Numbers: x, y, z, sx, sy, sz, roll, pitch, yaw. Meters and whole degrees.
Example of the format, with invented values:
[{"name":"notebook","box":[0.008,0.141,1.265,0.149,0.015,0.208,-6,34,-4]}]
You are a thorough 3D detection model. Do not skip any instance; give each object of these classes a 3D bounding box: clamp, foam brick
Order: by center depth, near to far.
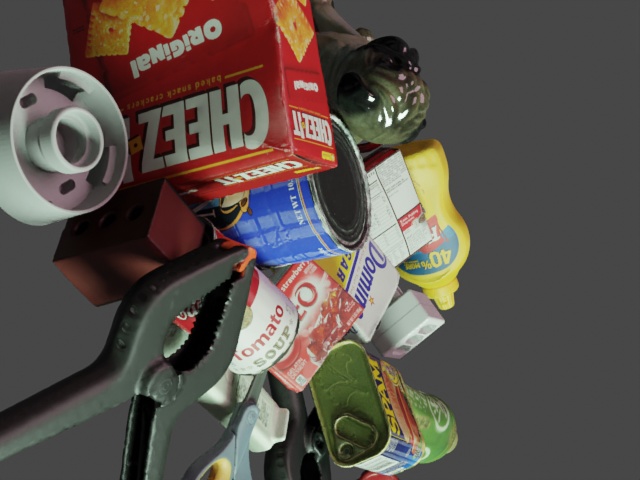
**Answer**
[{"name":"clamp","box":[-0.102,0.092,0.646,0.209,0.036,0.164,-51,137,-21]},{"name":"foam brick","box":[-0.122,0.002,0.687,0.051,0.078,0.053,52,34,-40]},{"name":"clamp","box":[-0.020,0.160,0.885,0.120,0.039,0.171,47,34,-32]}]

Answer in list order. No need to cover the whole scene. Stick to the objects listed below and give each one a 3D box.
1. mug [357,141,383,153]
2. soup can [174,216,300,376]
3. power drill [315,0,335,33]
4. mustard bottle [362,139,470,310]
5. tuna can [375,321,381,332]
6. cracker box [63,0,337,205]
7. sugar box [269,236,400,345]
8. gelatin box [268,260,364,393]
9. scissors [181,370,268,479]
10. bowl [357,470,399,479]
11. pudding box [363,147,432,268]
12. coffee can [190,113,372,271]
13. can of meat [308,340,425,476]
[{"name":"mug","box":[0.047,-0.146,1.116,0.093,0.082,0.117,38,45,-55]},{"name":"soup can","box":[-0.069,0.041,0.738,0.102,0.069,0.068,46,38,-36]},{"name":"power drill","box":[-0.032,-0.205,1.000,0.187,0.057,0.184,44,36,-50]},{"name":"mustard bottle","box":[0.112,-0.010,1.177,0.058,0.096,0.191,-61,135,-63]},{"name":"tuna can","box":[0.030,0.054,1.044,0.086,0.034,0.086,40,44,-54]},{"name":"cracker box","box":[-0.089,-0.137,0.718,0.072,0.164,0.214,7,72,-62]},{"name":"sugar box","box":[-0.006,0.001,0.918,0.176,0.048,0.093,49,42,-17]},{"name":"gelatin box","box":[-0.019,0.065,0.856,0.073,0.030,0.089,43,76,-17]},{"name":"scissors","box":[-0.051,0.148,0.787,0.201,0.016,0.096,-59,140,-35]},{"name":"bowl","box":[0.036,0.280,0.928,0.162,0.055,0.162,39,45,-54]},{"name":"pudding box","box":[0.059,-0.026,1.093,0.089,0.039,0.113,-35,113,-26]},{"name":"coffee can","box":[-0.046,-0.028,0.788,0.102,0.140,0.103,38,46,-54]},{"name":"can of meat","box":[0.040,0.145,0.900,0.083,0.057,0.102,34,33,-56]}]
